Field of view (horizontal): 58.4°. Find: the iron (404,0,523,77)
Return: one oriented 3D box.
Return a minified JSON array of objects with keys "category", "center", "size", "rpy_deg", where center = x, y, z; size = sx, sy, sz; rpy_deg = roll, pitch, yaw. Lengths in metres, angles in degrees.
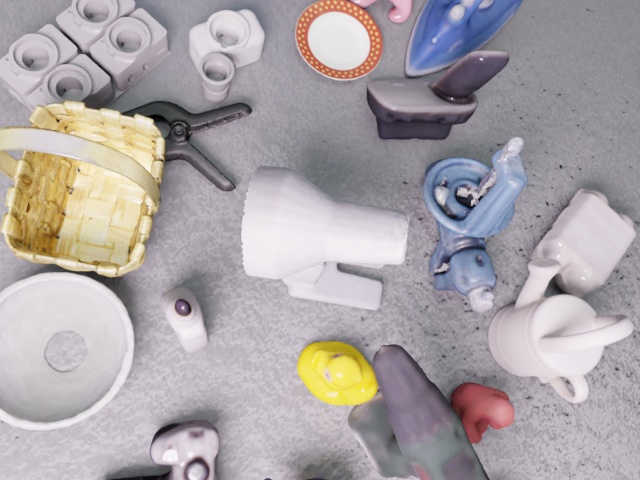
[{"category":"iron","center":[0.224,-0.350,0.825],"size":[0.118,0.141,0.259],"rpy_deg":[40,73,-1]}]

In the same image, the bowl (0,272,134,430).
[{"category":"bowl","center":[-0.290,0.122,0.640],"size":[0.167,0.074,0.167],"rpy_deg":[3,77,-12]}]

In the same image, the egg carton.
[{"category":"egg carton","center":[0.375,0.004,0.816],"size":[0.107,0.069,0.150],"rpy_deg":[41,73,-1]}]

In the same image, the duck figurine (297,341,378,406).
[{"category":"duck figurine","center":[0.028,0.162,0.695],"size":[0.104,0.086,0.077],"rpy_deg":[28,73,-5]}]

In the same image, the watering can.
[{"category":"watering can","center":[0.293,0.112,0.708],"size":[0.101,0.194,0.173],"rpy_deg":[-36,87,-17]}]

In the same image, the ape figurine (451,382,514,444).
[{"category":"ape figurine","center":[0.210,0.215,0.720],"size":[0.078,0.092,0.076],"rpy_deg":[-24,83,-16]}]

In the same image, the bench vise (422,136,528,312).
[{"category":"bench vise","center":[0.207,-0.026,0.707],"size":[0.122,0.219,0.207],"rpy_deg":[-21,83,-16]}]

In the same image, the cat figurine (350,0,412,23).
[{"category":"cat figurine","center":[0.090,-0.383,0.815],"size":[0.128,0.117,0.067],"rpy_deg":[13,75,-9]}]

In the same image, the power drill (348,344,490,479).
[{"category":"power drill","center":[0.102,0.220,0.634],"size":[0.076,0.208,0.229],"rpy_deg":[-32,86,-17]}]

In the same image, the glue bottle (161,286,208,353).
[{"category":"glue bottle","center":[-0.148,0.083,0.628],"size":[0.037,0.173,0.078],"rpy_deg":[-25,84,-16]}]

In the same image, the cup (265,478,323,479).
[{"category":"cup","center":[-0.023,0.304,0.647],"size":[0.118,0.095,0.092],"rpy_deg":[38,73,-2]}]

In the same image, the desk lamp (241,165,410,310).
[{"category":"desk lamp","center":[0.006,0.002,0.660],"size":[0.203,0.213,0.118],"rpy_deg":[10,75,-10]}]

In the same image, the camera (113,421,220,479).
[{"category":"camera","center":[-0.177,0.275,0.617],"size":[0.137,0.100,0.143],"rpy_deg":[0,77,-12]}]

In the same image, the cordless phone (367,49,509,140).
[{"category":"cordless phone","center":[0.150,-0.206,0.753],"size":[0.148,0.185,0.094],"rpy_deg":[-7,79,-14]}]
